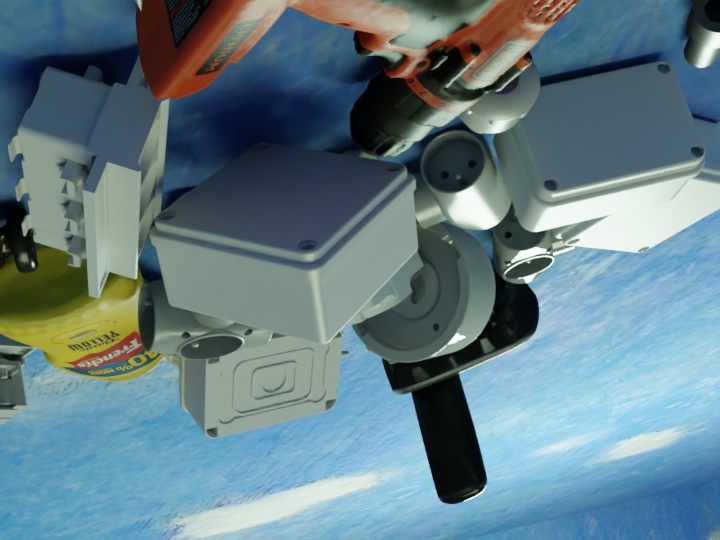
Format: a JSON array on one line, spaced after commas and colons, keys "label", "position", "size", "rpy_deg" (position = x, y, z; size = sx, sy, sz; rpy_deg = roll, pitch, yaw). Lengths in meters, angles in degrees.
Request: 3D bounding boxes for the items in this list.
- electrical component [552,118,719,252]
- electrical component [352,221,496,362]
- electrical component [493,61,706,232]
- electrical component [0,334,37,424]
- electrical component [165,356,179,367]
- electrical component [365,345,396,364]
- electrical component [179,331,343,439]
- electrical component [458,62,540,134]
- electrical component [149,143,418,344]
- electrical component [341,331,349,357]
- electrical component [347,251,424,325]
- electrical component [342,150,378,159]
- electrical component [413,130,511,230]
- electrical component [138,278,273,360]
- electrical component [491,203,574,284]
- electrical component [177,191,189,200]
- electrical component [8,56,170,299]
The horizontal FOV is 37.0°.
[{"label": "electrical component", "position": [0.206, -0.063, 0.783], "size": [0.109, 0.056, 0.109], "rpy_deg": [4, 151, -42]}, {"label": "electrical component", "position": [0.049, 0.014, 0.796], "size": [0.108, 0.108, 0.060], "rpy_deg": [-29, 162, 30]}, {"label": "electrical component", "position": [0.148, -0.078, 0.674], "size": [0.113, 0.078, 0.057], "rpy_deg": [-13, 162, -8]}, {"label": "electrical component", "position": [-0.299, 0.076, 0.754], "size": [0.079, 0.063, 0.121], "rpy_deg": [-31, 154, 34]}, {"label": "electrical component", "position": [-0.129, 0.043, 0.825], "size": [0.048, 0.048, 0.062], "rpy_deg": [-10, 145, -16]}, {"label": "electrical component", "position": [0.049, 0.029, 0.892], "size": [0.096, 0.061, 0.062], "rpy_deg": [-22, 158, 14]}, {"label": "electrical component", "position": [-0.076, 0.070, 0.807], "size": [0.113, 0.057, 0.078], "rpy_deg": [-10, 119, -29]}, {"label": "electrical component", "position": [0.074, -0.098, 0.618], "size": [0.048, 0.048, 0.062], "rpy_deg": [-13, 166, -8]}, {"label": "electrical component", "position": [-0.039, -0.019, 0.593], "size": [0.109, 0.056, 0.109], "rpy_deg": [12, -144, 28]}, {"label": "electrical component", "position": [-0.046, 0.066, 0.908], "size": [0.077, 0.065, 0.047], "rpy_deg": [-5, 157, -26]}, {"label": "electrical component", "position": [0.000, 0.000, 0.733], "size": [0.050, 0.055, 0.089], "rpy_deg": [-19, -170, 32]}, {"label": "electrical component", "position": [-0.013, -0.047, 0.679], "size": [0.055, 0.048, 0.066], "rpy_deg": [-19, 160, 28]}, {"label": "electrical component", "position": [0.055, -0.052, 0.715], "size": [0.079, 0.044, 0.077], "rpy_deg": [-22, 158, 13]}, {"label": "electrical component", "position": [-0.091, 0.021, 0.665], "size": [0.077, 0.044, 0.079], "rpy_deg": [-1, 155, -26]}, {"label": "electrical component", "position": [0.143, -0.027, 0.844], "size": [0.079, 0.044, 0.077], "rpy_deg": [-17, 159, 2]}, {"label": "electrical component", "position": [-0.086, -0.019, 0.697], "size": [0.079, 0.044, 0.077], "rpy_deg": [-9, 158, -18]}, {"label": "electrical component", "position": [-0.137, -0.048, 0.551], "size": [0.063, 0.078, 0.121], "rpy_deg": [17, 153, -5]}]
